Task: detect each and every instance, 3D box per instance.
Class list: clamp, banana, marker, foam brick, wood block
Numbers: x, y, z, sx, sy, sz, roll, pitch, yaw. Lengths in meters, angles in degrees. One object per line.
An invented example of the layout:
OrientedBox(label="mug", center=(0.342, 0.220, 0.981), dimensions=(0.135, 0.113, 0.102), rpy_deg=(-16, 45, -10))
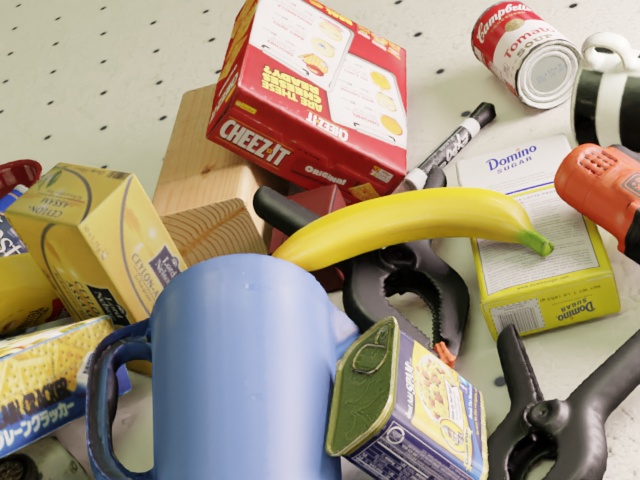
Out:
OrientedBox(label="clamp", center=(0.061, 0.017, 0.805), dimensions=(0.164, 0.036, 0.210), rpy_deg=(-15, 49, -22))
OrientedBox(label="banana", center=(0.062, -0.009, 0.761), dimensions=(0.198, 0.037, 0.069), rpy_deg=(-6, 28, 6))
OrientedBox(label="marker", center=(0.117, -0.084, 0.946), dimensions=(0.020, 0.020, 0.121), rpy_deg=(19, 54, 45))
OrientedBox(label="foam brick", center=(-0.006, 0.001, 0.885), dimensions=(0.053, 0.051, 0.078), rpy_deg=(-12, 37, 20))
OrientedBox(label="clamp", center=(0.138, 0.112, 0.666), dimensions=(0.120, 0.039, 0.171), rpy_deg=(-5, 40, 50))
OrientedBox(label="wood block", center=(-0.085, -0.057, 0.975), dimensions=(0.091, 0.090, 0.206), rpy_deg=(-13, 37, 15))

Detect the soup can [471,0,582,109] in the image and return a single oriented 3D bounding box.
OrientedBox(label="soup can", center=(0.188, -0.169, 0.972), dimensions=(0.068, 0.068, 0.102), rpy_deg=(-26, 36, -1))

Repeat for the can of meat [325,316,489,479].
OrientedBox(label="can of meat", center=(0.056, 0.110, 0.660), dimensions=(0.058, 0.084, 0.102), rpy_deg=(-43, 19, 28))

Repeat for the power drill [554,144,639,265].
OrientedBox(label="power drill", center=(0.284, -0.040, 0.732), dimensions=(0.187, 0.057, 0.185), rpy_deg=(-36, 59, -24))

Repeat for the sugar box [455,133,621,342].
OrientedBox(label="sugar box", center=(0.158, -0.007, 0.799), dimensions=(0.093, 0.048, 0.176), rpy_deg=(-15, 34, 12))

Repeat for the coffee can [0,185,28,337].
OrientedBox(label="coffee can", center=(-0.301, 0.031, 0.982), dimensions=(0.140, 0.102, 0.103), rpy_deg=(-40, 38, -20))

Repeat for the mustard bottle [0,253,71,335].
OrientedBox(label="mustard bottle", center=(-0.229, 0.039, 0.915), dimensions=(0.191, 0.058, 0.096), rpy_deg=(-14, -22, -46))

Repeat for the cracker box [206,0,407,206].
OrientedBox(label="cracker box", center=(-0.006, -0.134, 0.965), dimensions=(0.072, 0.164, 0.213), rpy_deg=(-52, 20, 35))

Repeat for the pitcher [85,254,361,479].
OrientedBox(label="pitcher", center=(-0.057, 0.134, 0.679), dimensions=(0.149, 0.144, 0.243), rpy_deg=(-37, 33, 23))

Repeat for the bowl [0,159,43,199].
OrientedBox(label="bowl", center=(-0.345, -0.016, 1.101), dimensions=(0.162, 0.055, 0.162), rpy_deg=(-21, 29, 12))
